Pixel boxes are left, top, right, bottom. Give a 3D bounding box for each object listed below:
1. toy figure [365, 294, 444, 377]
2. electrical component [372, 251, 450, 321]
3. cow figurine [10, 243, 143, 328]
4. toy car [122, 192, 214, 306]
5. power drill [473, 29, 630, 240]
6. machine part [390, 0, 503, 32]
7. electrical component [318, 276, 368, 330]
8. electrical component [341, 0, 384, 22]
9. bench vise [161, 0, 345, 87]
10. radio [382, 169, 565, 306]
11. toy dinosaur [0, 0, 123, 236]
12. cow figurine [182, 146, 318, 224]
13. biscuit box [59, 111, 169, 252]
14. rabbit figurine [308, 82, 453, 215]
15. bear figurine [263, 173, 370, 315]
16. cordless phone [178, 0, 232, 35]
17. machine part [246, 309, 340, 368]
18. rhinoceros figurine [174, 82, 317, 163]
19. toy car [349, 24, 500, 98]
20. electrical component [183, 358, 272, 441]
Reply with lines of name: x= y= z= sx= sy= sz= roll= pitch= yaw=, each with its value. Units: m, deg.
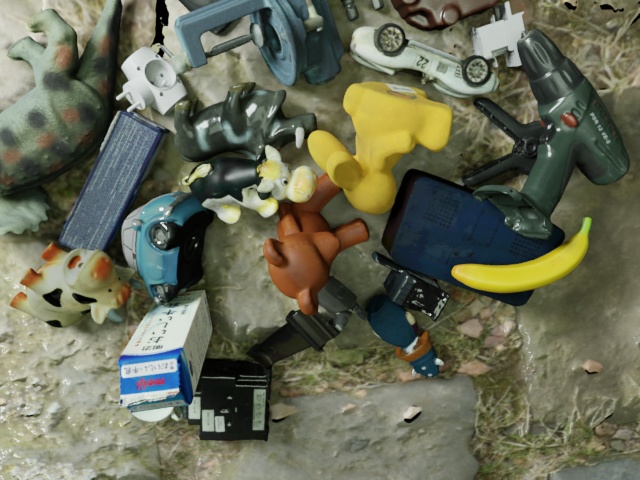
toy figure: x=0.131 y=0.147 z=0.811 sx=0.154 sy=0.064 sz=0.058 roll=47 pitch=60 yaw=-19
electrical component: x=0.122 y=0.064 z=0.778 sx=0.119 sy=0.075 sz=0.047 roll=24 pitch=102 yaw=-14
cow figurine: x=-0.322 y=0.067 z=0.711 sx=0.127 sy=0.085 sz=0.195 roll=36 pitch=140 yaw=-20
toy car: x=-0.216 y=0.002 z=0.736 sx=0.103 sy=0.109 sz=0.161 roll=20 pitch=117 yaw=14
power drill: x=0.284 y=-0.120 z=0.688 sx=0.232 sy=0.086 sz=0.207 roll=40 pitch=74 yaw=-19
machine part: x=0.162 y=-0.357 z=0.673 sx=0.179 sy=0.056 sz=0.179 roll=-1 pitch=104 yaw=-4
electrical component: x=0.012 y=0.090 z=0.785 sx=0.102 sy=0.078 sz=0.045 roll=44 pitch=65 yaw=-18
electrical component: x=0.046 y=-0.336 z=0.689 sx=0.063 sy=0.021 sz=0.094 roll=-20 pitch=106 yaw=3
bench vise: x=-0.075 y=-0.273 z=0.638 sx=0.241 sy=0.129 sz=0.223 roll=-28 pitch=126 yaw=-14
radio: x=0.212 y=-0.002 z=0.767 sx=0.230 sy=0.073 sz=0.131 roll=19 pitch=104 yaw=-7
toy dinosaur: x=-0.349 y=-0.145 z=0.676 sx=0.405 sy=0.131 sz=0.192 roll=-36 pitch=117 yaw=2
cow figurine: x=-0.089 y=-0.076 z=0.671 sx=0.167 sy=0.068 sz=0.098 roll=-8 pitch=152 yaw=36
biscuit box: x=-0.278 y=-0.073 z=0.724 sx=0.063 sy=0.059 sz=0.202 roll=29 pitch=102 yaw=-12
rabbit figurine: x=0.073 y=-0.107 z=0.692 sx=0.162 sy=0.122 sz=0.173 roll=-6 pitch=127 yaw=-27
bear figurine: x=-0.005 y=0.001 z=0.691 sx=0.132 sy=0.196 sz=0.120 roll=-33 pitch=102 yaw=5
cordless phone: x=-0.152 y=-0.360 z=0.652 sx=0.146 sy=0.089 sz=0.184 roll=-44 pitch=115 yaw=8
machine part: x=-0.043 y=0.146 z=0.792 sx=0.139 sy=0.039 sz=0.084 roll=-31 pitch=117 yaw=23
rhinoceros figurine: x=-0.099 y=-0.149 z=0.706 sx=0.190 sy=0.073 sz=0.112 roll=-9 pitch=105 yaw=0
toy car: x=0.136 y=-0.227 z=0.697 sx=0.202 sy=0.073 sz=0.056 roll=18 pitch=101 yaw=-8
electrical component: x=-0.141 y=0.243 z=0.822 sx=0.134 sy=0.058 sz=0.114 roll=4 pitch=103 yaw=-4
